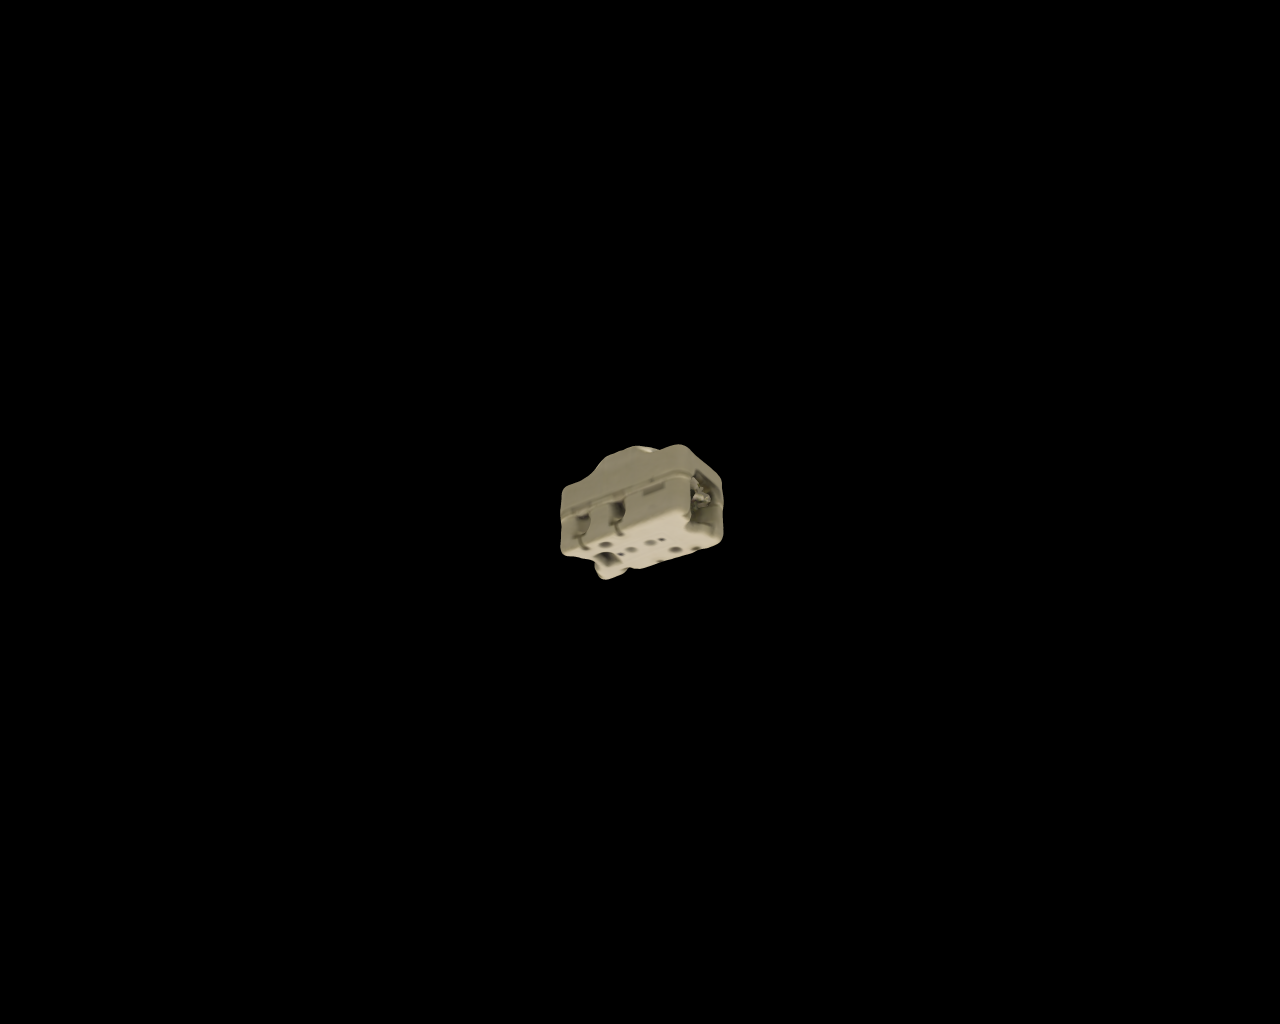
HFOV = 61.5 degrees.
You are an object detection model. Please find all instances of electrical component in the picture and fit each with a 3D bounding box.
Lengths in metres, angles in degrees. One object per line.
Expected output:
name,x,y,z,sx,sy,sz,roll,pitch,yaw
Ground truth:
electrical component,0.001,-0.003,0.650,0.089,0.056,0.050,-19,-36,29
